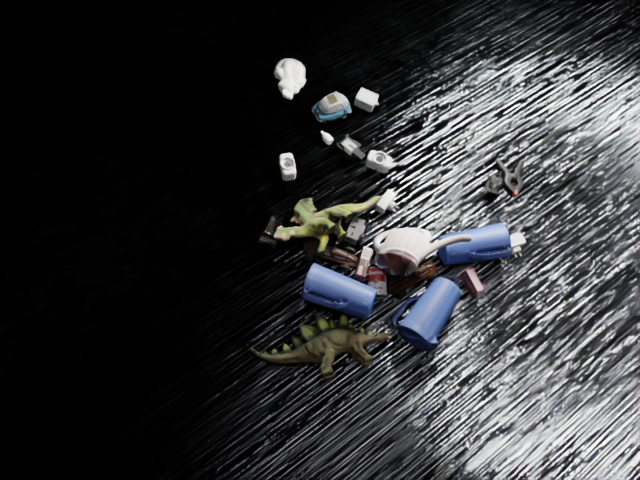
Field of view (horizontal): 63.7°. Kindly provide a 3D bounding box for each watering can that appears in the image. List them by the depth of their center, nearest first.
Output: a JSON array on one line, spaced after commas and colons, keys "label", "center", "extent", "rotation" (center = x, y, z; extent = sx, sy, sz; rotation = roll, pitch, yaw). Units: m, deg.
[{"label": "watering can", "center": [0.336, 0.029, 1.804], "extent": [0.347, 0.102, 0.229], "rotation": [3, 37, 30]}]

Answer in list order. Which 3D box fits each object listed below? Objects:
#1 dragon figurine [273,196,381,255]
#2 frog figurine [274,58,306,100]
[{"label": "dragon figurine", "center": [0.006, -0.095, 1.886], "extent": [0.416, 0.119, 0.246], "rotation": [-36, 53, -28]}, {"label": "frog figurine", "center": [-0.129, -0.666, 2.122], "extent": [0.137, 0.120, 0.163], "rotation": [27, 55, -14]}]
